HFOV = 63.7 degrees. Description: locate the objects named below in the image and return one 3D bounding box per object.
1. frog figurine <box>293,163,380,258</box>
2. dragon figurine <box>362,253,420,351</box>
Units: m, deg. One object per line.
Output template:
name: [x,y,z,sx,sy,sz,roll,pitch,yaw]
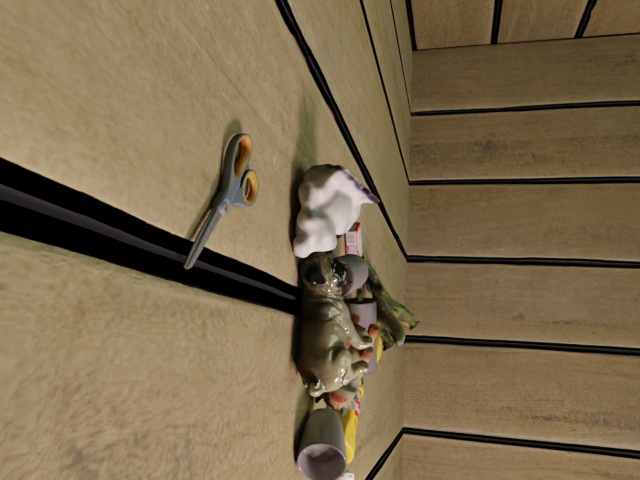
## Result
frog figurine: [0.003,-0.043,0.858,0.124,0.160,0.135,36,-4,29]
dragon figurine: [0.151,0.147,1.336,0.122,0.244,0.408,-31,-9,2]
